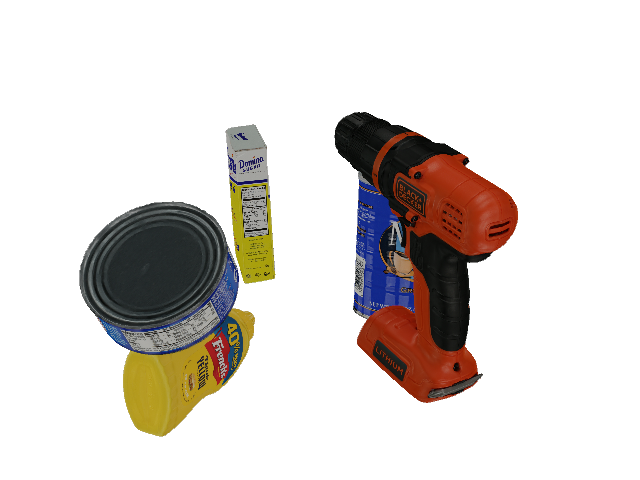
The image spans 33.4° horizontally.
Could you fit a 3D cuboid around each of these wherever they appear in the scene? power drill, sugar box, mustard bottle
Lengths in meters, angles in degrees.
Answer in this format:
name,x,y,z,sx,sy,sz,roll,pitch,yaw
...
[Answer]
name,x,y,z,sx,sy,sz,roll,pitch,yaw
power drill,0.066,0.011,0.795,0.057,0.188,0.185,-17,35,-26
sugar box,-0.088,-0.045,1.321,0.048,0.176,0.093,-9,24,-9
mustard bottle,-0.124,0.117,1.096,0.058,0.096,0.191,9,23,26

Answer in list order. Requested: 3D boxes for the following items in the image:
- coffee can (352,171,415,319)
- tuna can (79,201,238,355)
name,x,y,z,sx,sy,sz,roll,pitch,yaw
coffee can,0.085,0.002,1.049,0.103,0.140,0.103,2,15,-1
tuna can,-0.090,0.021,0.605,0.086,0.086,0.034,0,-36,14
